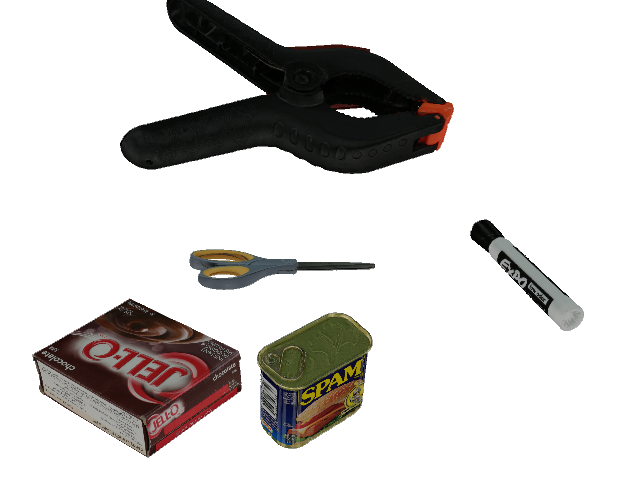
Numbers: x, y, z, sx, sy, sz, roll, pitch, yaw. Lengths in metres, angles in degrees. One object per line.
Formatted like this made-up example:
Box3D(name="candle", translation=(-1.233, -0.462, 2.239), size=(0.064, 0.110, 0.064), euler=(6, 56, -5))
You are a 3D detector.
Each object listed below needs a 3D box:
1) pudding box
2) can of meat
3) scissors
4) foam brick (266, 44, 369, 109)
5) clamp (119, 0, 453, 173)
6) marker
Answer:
Box3D(name="pudding box", translation=(-0.124, 0.090, 0.724), size=(0.114, 0.039, 0.089), euler=(19, 34, 35))
Box3D(name="can of meat", translation=(-0.006, 0.125, 0.944), size=(0.101, 0.084, 0.057), euler=(-26, 48, -30))
Box3D(name="scissors", translation=(-0.045, 0.034, 1.145), size=(0.202, 0.016, 0.096), euler=(5, 21, 6))
Box3D(name="foam brick", translation=(-0.002, -0.139, 0.916), size=(0.078, 0.051, 0.053), euler=(-8, 18, -29))
Box3D(name="clamp", translation=(-0.019, -0.068, 0.564), size=(0.171, 0.120, 0.039), euler=(16, -30, 6))
Box3D(name="marker", translation=(0.139, 0.020, 0.738), size=(0.020, 0.020, 0.121), euler=(0, 31, -28))
